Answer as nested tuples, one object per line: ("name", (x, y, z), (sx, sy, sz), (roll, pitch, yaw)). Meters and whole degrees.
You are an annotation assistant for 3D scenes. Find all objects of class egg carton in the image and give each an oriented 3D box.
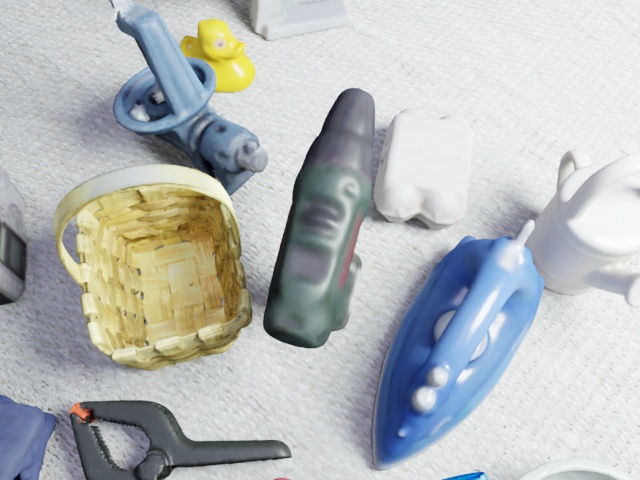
("egg carton", (0.122, -0.085, 0.670), (0.107, 0.069, 0.150), (10, 64, 4))

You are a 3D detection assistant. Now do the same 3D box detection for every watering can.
("watering can", (0.285, -0.019, 0.570), (0.101, 0.194, 0.172), (-29, 67, -14))

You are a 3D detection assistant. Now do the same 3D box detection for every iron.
("iron", (0.129, 0.097, 0.540), (0.118, 0.141, 0.259), (31, 67, 14))

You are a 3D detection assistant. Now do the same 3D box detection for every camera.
("camera", (-0.398, -0.003, 0.605), (0.137, 0.101, 0.143), (-10, 64, -6))

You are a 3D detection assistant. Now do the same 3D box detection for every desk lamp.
("desk lamp", (-0.068, -0.372, 0.730), (0.203, 0.213, 0.118), (-14, 64, -7))

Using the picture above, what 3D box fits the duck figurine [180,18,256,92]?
("duck figurine", (-0.136, -0.247, 0.738), (0.104, 0.086, 0.077), (24, 66, 11))

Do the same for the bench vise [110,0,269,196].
("bench vise", (-0.139, -0.161, 0.620), (0.207, 0.220, 0.121), (18, 65, 9))

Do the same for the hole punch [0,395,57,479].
("hole punch", (-0.313, 0.189, 0.517), (0.108, 0.091, 0.101), (5, 64, 2))

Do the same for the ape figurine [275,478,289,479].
("ape figurine", (-0.043, 0.242, 0.493), (0.076, 0.092, 0.077), (-36, 69, -17))

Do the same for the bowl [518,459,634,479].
("bowl", (0.220, 0.278, 0.489), (0.167, 0.075, 0.167), (0, 64, 0))

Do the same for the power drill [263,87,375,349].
("power drill", (0.005, 0.002, 0.548), (0.075, 0.208, 0.230), (12, 64, 6))
